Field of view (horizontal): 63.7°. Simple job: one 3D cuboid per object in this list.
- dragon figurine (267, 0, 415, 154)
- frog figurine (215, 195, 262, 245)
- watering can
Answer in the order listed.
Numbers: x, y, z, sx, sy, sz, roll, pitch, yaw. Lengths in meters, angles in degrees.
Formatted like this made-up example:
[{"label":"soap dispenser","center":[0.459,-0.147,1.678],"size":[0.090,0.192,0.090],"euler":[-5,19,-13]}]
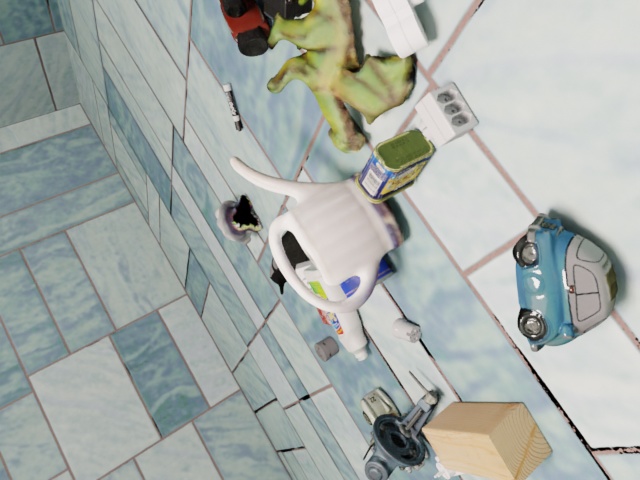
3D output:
[{"label":"dragon figurine","center":[0.043,-0.291,0.777],"size":[0.244,0.124,0.400],"euler":[34,145,17]},{"label":"frog figurine","center":[-0.255,-0.045,1.522],"size":[0.136,0.125,0.157],"euler":[46,144,-10]},{"label":"watering can","center":[0.003,-0.046,0.911],"size":[0.350,0.225,0.103],"euler":[59,171,9]}]
